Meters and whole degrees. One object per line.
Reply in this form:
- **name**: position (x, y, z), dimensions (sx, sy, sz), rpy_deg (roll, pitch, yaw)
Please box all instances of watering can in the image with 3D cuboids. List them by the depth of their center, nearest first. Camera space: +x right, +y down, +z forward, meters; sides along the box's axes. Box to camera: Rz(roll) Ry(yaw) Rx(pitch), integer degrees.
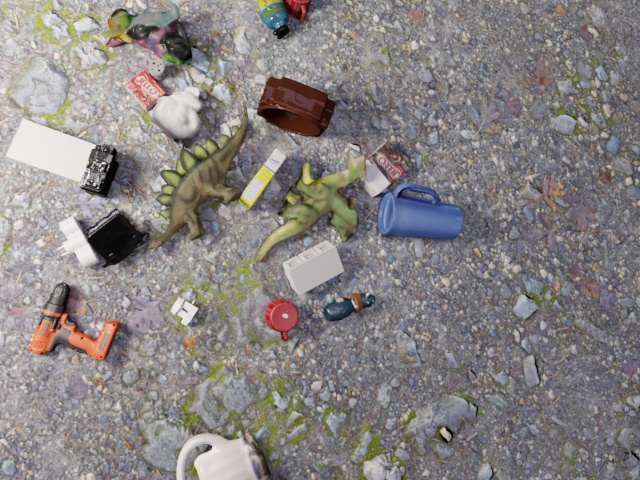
- **watering can**: position (-0.229, 0.654, 1.324), dimensions (0.225, 0.103, 0.348), rpy_deg (-21, 88, -16)

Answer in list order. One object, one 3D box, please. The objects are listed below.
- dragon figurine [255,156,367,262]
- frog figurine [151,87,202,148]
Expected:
- **dragon figurine**: position (0.005, -0.075, 1.486), dimensions (0.242, 0.123, 0.409), rpy_deg (27, 94, -13)
- **frog figurine**: position (-0.380, -0.354, 1.419), dimensions (0.138, 0.122, 0.160), rpy_deg (36, 88, 12)
